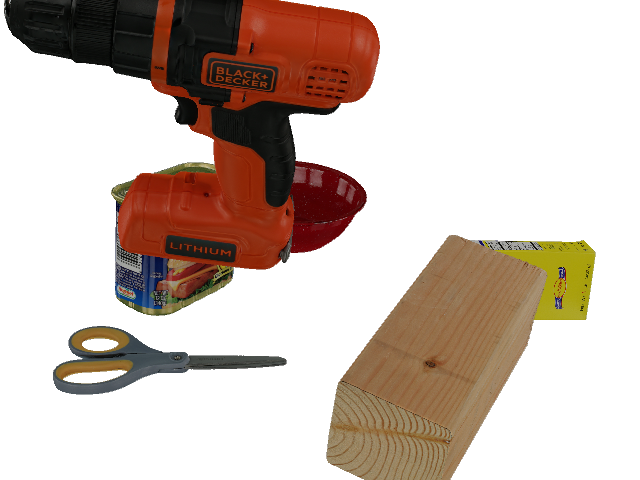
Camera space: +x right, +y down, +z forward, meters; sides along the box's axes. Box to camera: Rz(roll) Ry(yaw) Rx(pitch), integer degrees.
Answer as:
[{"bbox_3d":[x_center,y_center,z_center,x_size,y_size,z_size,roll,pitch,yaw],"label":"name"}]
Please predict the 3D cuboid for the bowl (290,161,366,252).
[{"bbox_3d":[-0.033,-0.031,1.155,0.162,0.055,0.162,5,27,-3],"label":"bowl"}]

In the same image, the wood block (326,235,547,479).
[{"bbox_3d":[0.094,0.095,0.834,0.091,0.090,0.205,22,40,19],"label":"wood block"}]

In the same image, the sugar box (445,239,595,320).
[{"bbox_3d":[0.236,0.048,1.288,0.176,0.093,0.048,-1,20,-8],"label":"sugar box"}]

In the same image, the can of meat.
[{"bbox_3d":[-0.104,-0.002,0.776,0.058,0.084,0.101,19,26,29],"label":"can of meat"}]

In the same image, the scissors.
[{"bbox_3d":[-0.140,0.100,0.961,0.201,0.016,0.096,-8,33,-18],"label":"scissors"}]

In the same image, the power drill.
[{"bbox_3d":[-0.073,-0.062,0.582,0.184,0.057,0.188,9,-35,-4],"label":"power drill"}]
